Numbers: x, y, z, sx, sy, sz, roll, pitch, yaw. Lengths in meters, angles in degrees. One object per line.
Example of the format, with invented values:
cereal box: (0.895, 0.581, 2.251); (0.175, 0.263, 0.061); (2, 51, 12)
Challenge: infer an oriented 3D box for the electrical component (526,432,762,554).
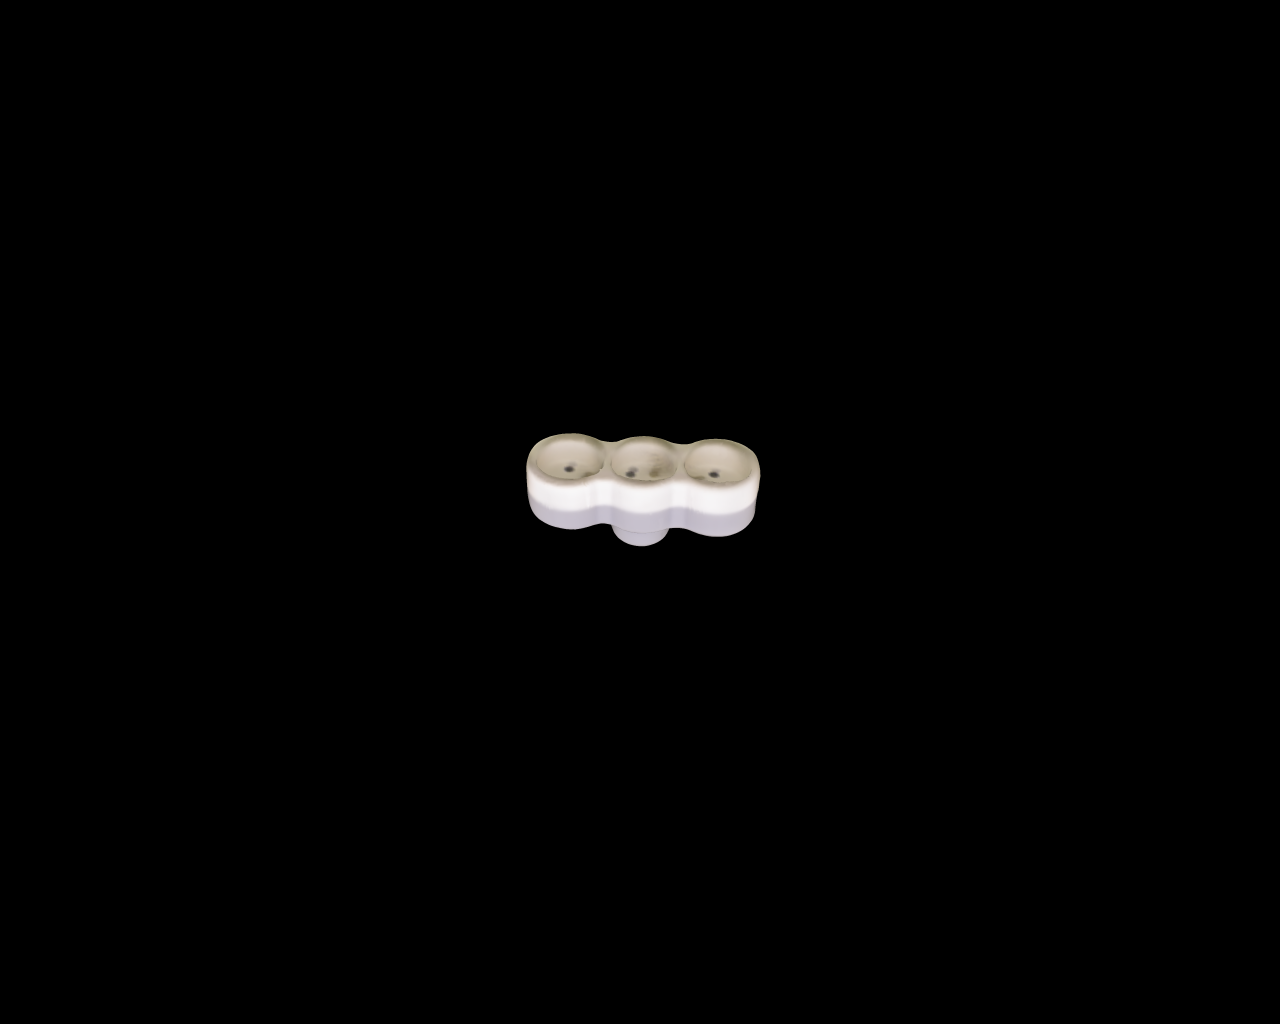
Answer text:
electrical component: (0.001, -0.003, 0.650); (0.138, 0.073, 0.052); (2, 40, -2)
